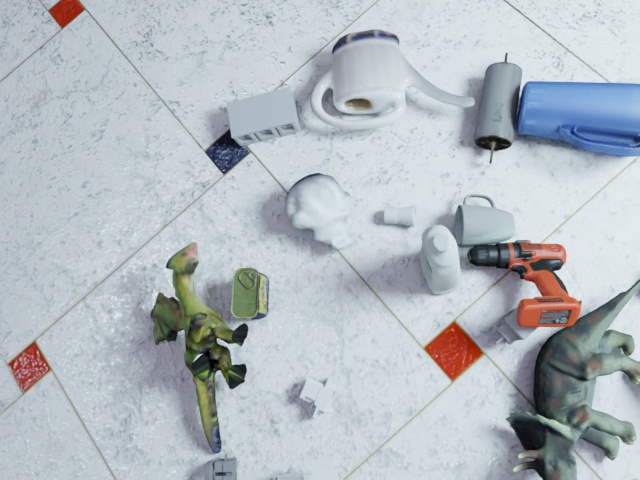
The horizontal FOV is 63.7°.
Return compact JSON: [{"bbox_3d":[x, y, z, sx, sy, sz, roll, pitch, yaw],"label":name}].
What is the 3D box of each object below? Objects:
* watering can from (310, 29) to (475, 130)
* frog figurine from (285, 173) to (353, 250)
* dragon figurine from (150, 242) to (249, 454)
[{"bbox_3d":[0.147,-0.350,1.121,0.347,0.103,0.227,-5,74,11],"label":"watering can"},{"bbox_3d":[0.003,-0.054,1.070,0.138,0.120,0.162,-15,62,-12],"label":"frog figurine"},{"bbox_3d":[-0.269,0.210,1.057,0.244,0.123,0.406,20,108,42],"label":"dragon figurine"}]
